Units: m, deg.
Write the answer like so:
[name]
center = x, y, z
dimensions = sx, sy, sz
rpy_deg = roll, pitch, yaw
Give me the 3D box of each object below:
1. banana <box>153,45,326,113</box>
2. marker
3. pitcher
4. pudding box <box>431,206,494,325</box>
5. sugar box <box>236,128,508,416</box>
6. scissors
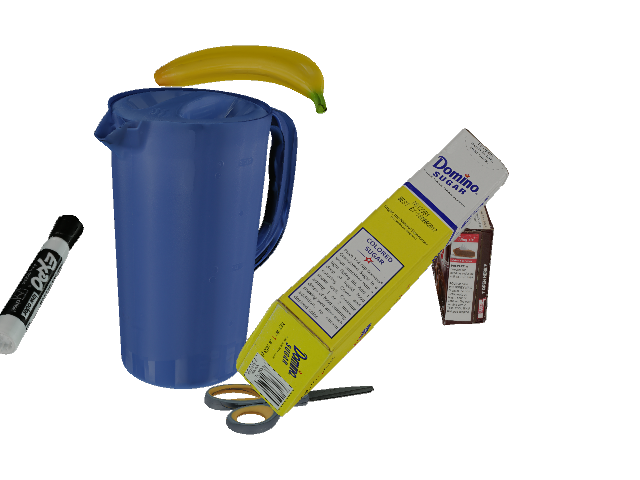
[banana]
center = -0.076, -0.178, 1.118
dimensions = 0.198, 0.037, 0.069
rpy_deg = 11, 44, 19
[marker]
center = -0.176, 0.023, 0.669
dimensions = 0.020, 0.020, 0.121
rpy_deg = 0, 38, 13
[pitcher]
center = -0.104, -0.005, 0.908
dimensions = 0.149, 0.243, 0.145
rpy_deg = 6, 20, 4
[pudding box]
center = 0.118, 0.007, 0.903
dimensions = 0.039, 0.090, 0.113
rpy_deg = 0, 25, -2
[sugar box]
center = 0.032, 0.016, 0.610
dimensions = 0.176, 0.048, 0.093
rpy_deg = -39, -10, -33
[scissors]
center = -0.028, 0.186, 1.189
dimensions = 0.201, 0.016, 0.096
rpy_deg = 3, 23, -12
